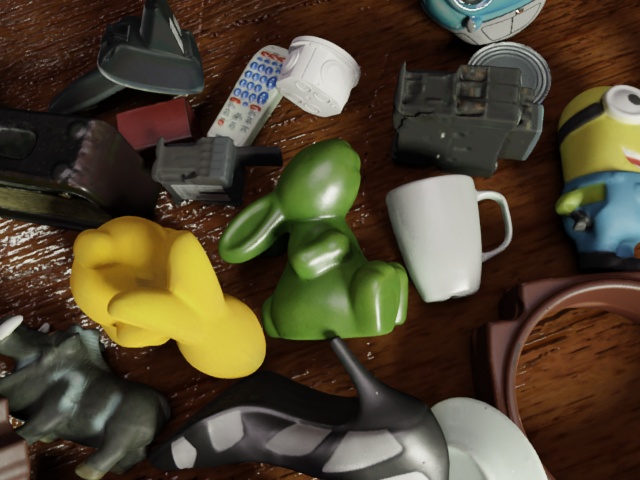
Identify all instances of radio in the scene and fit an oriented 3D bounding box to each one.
[{"bbox_3d":[-0.288,-0.068,0.528,0.230,0.131,0.073,8,70,8],"label":"radio"}]

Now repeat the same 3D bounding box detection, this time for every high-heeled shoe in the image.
[{"bbox_3d":[-0.022,0.179,0.442,0.249,0.086,0.145,-33,87,22],"label":"high-heeled shoe"}]

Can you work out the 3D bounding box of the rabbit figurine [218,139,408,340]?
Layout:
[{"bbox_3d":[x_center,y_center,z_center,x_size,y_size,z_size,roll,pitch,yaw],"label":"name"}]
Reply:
[{"bbox_3d":[-0.001,-0.001,0.486,0.159,0.121,0.170,-7,86,25],"label":"rabbit figurine"}]

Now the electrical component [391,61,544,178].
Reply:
[{"bbox_3d":[0.135,-0.110,0.508,0.134,0.114,0.058,8,74,10],"label":"electrical component"}]

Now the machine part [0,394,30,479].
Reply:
[{"bbox_3d":[-0.304,0.197,0.436,0.180,0.056,0.179,2,93,33],"label":"machine part"}]

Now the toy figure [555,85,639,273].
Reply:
[{"bbox_3d":[0.261,-0.057,0.494,0.089,0.082,0.180,-2,76,42],"label":"toy figure"}]

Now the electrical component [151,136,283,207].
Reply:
[{"bbox_3d":[-0.099,-0.068,0.541,0.119,0.074,0.048,3,72,4],"label":"electrical component"}]

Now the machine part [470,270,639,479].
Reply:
[{"bbox_3d":[0.234,0.128,0.432,0.201,0.087,0.201,-4,72,4],"label":"machine part"}]

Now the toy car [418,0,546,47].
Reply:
[{"bbox_3d":[0.178,-0.261,0.561,0.162,0.102,0.109,-20,42,1],"label":"toy car"}]

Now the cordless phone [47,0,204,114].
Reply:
[{"bbox_3d":[-0.218,-0.170,0.566,0.184,0.088,0.147,-29,38,5],"label":"cordless phone"}]

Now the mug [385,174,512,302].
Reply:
[{"bbox_3d":[0.121,0.001,0.496,0.110,0.081,0.107,-7,81,-3],"label":"mug"}]

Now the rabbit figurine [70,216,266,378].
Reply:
[{"bbox_3d":[-0.118,0.050,0.463,0.173,0.162,0.122,36,67,11],"label":"rabbit figurine"}]

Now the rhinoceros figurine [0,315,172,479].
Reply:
[{"bbox_3d":[-0.227,0.134,0.484,0.190,0.073,0.112,25,77,13],"label":"rhinoceros figurine"}]
